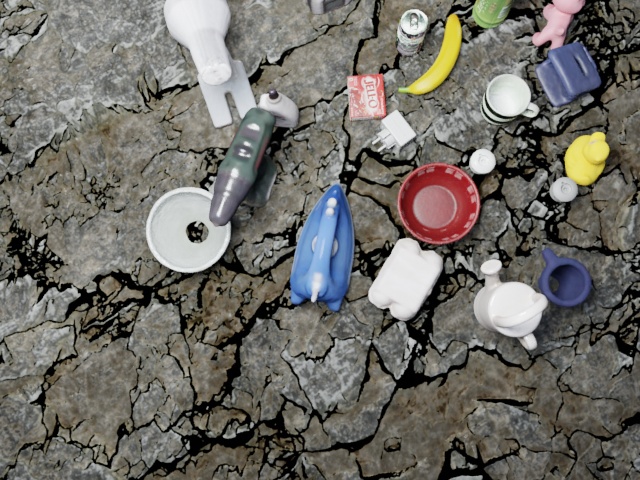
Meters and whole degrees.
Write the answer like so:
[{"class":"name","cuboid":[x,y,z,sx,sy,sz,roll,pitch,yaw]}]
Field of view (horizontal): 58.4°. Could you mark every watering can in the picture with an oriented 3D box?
[{"class":"watering can","cuboid":[0.348,0.122,1.051,0.173,0.194,0.101,40,88,4]}]

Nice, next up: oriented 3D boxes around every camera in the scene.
[{"class":"camera","cuboid":[0.024,-0.556,1.159,0.143,0.101,0.137,-23,85,0]}]

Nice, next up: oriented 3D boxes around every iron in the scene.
[{"class":"iron","cuboid":[0.010,0.004,1.095,0.118,0.141,0.258,9,86,2]}]

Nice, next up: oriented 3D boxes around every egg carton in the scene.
[{"class":"egg carton","cuboid":[0.169,0.078,1.121,0.107,0.069,0.150,29,87,4]}]

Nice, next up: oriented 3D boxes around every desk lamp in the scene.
[{"class":"desk lamp","cuboid":[-0.201,-0.348,1.092,0.118,0.213,0.203,-20,85,0]}]

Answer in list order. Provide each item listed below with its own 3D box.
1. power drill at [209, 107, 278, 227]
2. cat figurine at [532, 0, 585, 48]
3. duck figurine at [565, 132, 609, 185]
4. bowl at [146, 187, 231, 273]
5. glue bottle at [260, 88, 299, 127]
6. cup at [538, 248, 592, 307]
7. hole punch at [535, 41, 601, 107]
[{"class":"power drill","cuboid":[-0.137,-0.123,1.075,0.075,0.208,0.230,17,86,3]},{"class":"cat figurine","cuboid":[0.483,-0.455,1.131,0.067,0.118,0.128,18,86,3]},{"class":"duck figurine","cuboid":[0.532,-0.162,1.123,0.077,0.086,0.105,14,86,3]},{"class":"bowl","cuboid":[-0.252,-0.017,1.136,0.167,0.075,0.167,0,85,1]},{"class":"glue bottle","cuboid":[-0.084,-0.258,1.102,0.078,0.173,0.037,5,85,2]},{"class":"cup","cuboid":[0.451,0.071,1.102,0.091,0.095,0.118,-31,85,-1]},{"class":"hole punch","cuboid":[0.498,-0.337,1.135,0.101,0.091,0.109,-26,85,-1]}]
